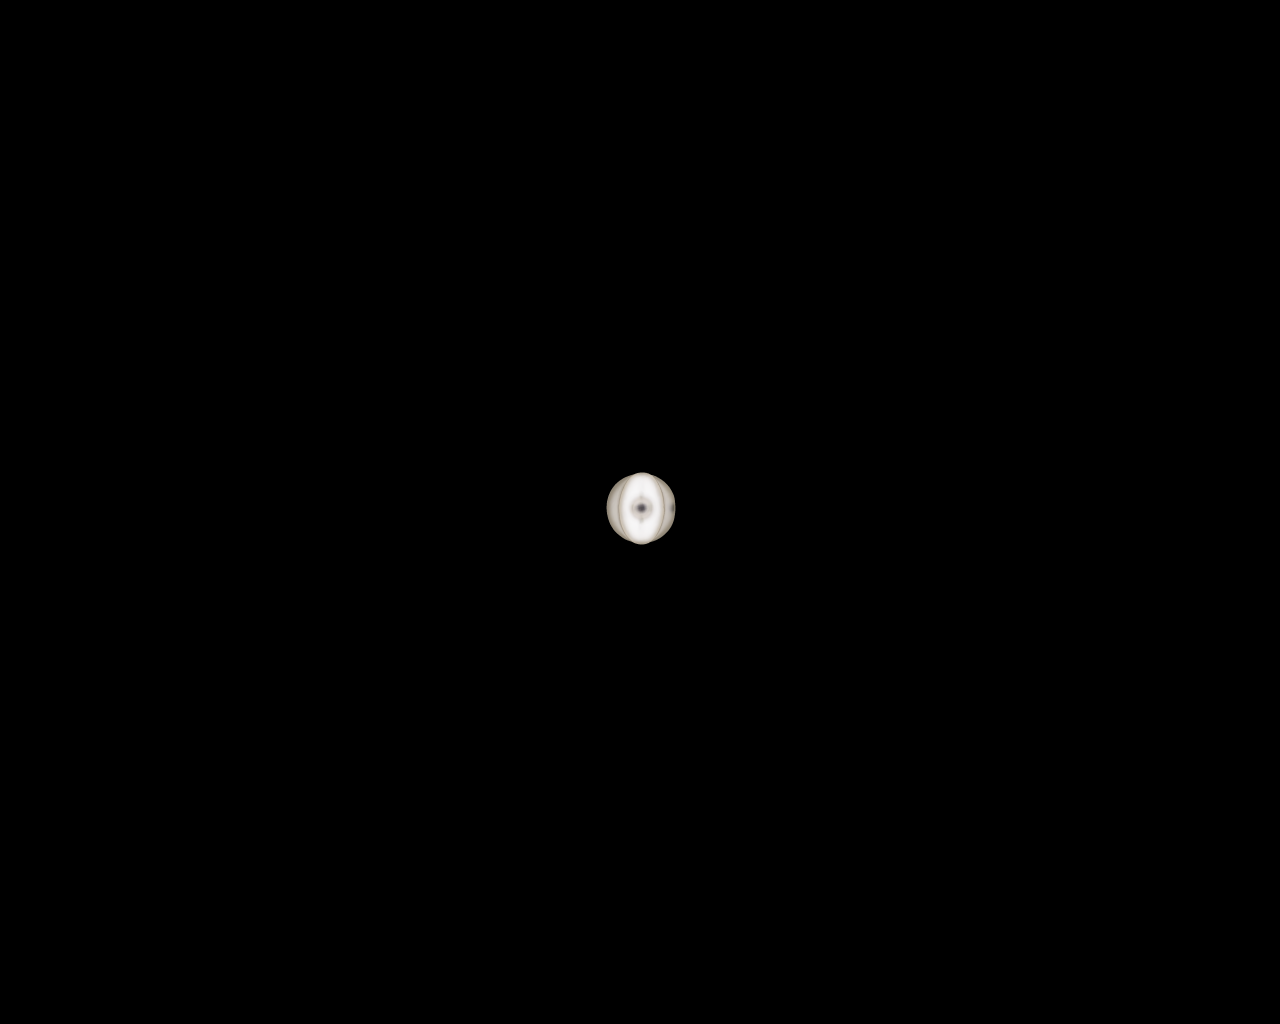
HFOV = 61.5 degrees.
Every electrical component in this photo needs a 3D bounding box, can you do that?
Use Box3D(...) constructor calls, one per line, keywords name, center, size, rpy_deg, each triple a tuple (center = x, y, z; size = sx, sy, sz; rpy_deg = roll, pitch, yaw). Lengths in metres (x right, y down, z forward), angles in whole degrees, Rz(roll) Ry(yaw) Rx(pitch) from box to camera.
Box3D(name="electrical component", center=(0.001, -0.003, 0.650), size=(0.043, 0.043, 0.081), rpy_deg=(0, 0, 0))
